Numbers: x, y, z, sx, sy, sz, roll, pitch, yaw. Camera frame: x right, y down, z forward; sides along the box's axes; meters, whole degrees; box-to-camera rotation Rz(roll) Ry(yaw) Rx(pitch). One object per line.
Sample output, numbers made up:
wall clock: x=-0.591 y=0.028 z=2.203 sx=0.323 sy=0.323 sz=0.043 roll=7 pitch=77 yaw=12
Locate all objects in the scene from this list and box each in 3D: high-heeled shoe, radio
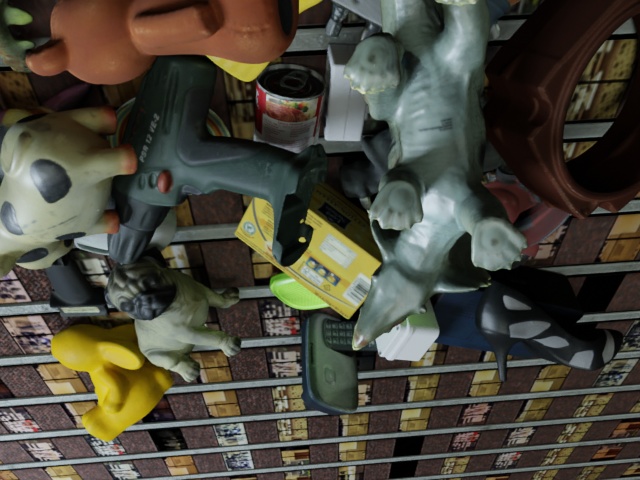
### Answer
high-heeled shoe: x=0.317 y=0.105 z=0.730 sx=0.249 sy=0.086 sz=0.145 roll=-10 pitch=102 yaw=-23
radio: x=0.252 y=0.100 z=0.794 sx=0.229 sy=0.073 sz=0.131 roll=12 pitch=132 yaw=-16

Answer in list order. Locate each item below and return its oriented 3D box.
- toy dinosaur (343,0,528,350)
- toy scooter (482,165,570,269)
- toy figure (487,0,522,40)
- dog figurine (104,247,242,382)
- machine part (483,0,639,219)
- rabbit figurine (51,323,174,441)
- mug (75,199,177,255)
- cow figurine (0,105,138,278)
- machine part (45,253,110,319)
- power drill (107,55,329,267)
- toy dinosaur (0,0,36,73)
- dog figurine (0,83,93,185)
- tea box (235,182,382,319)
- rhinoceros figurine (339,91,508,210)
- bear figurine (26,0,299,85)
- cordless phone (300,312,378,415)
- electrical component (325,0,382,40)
toy dinosaur: x=0.089 y=-0.100 z=0.455 sx=0.131 sy=0.192 sz=0.404 roll=-1 pitch=98 yaw=5
toy scooter: x=0.241 y=-0.040 z=0.653 sx=0.135 sy=0.075 sz=0.183 roll=-36 pitch=131 yaw=27
toy figure: x=0.171 y=-0.241 z=0.458 sx=0.058 sy=0.064 sz=0.154 roll=-18 pitch=156 yaw=-45
dog figurine: x=-0.214 y=0.091 z=0.678 sx=0.172 sy=0.121 sz=0.190 roll=-35 pitch=138 yaw=17
machine part: x=0.267 y=-0.135 z=0.506 sx=0.201 sy=0.087 sz=0.201 roll=-47 pitch=124 yaw=6
rabbit figurine: x=-0.314 y=0.190 z=0.797 sx=0.162 sy=0.122 sz=0.173 roll=-31 pitch=111 yaw=20
mug: x=-0.229 y=-0.016 z=0.623 sx=0.107 sy=0.081 sz=0.109 roll=19 pitch=126 yaw=-35
cow figurine: x=-0.249 y=-0.032 z=0.480 sx=0.127 sy=0.085 sz=0.195 roll=-10 pitch=155 yaw=-37
machine part: x=-0.334 y=0.059 z=0.716 sx=0.084 sy=0.039 sz=0.138 roll=0 pitch=137 yaw=6
power drill: x=-0.104 y=-0.048 z=0.516 sx=0.207 sy=0.086 sz=0.231 roll=24 pitch=111 yaw=20
toy dinosaur: x=-0.235 y=-0.300 z=0.331 sx=0.199 sy=0.105 sz=0.470 roll=-5 pitch=144 yaw=-12
dog figurine: x=-0.329 y=-0.106 z=0.508 sx=0.219 sy=0.109 sz=0.191 roll=-22 pitch=130 yaw=9
tea box: x=-0.001 y=-0.002 z=0.617 sx=0.170 sy=0.068 sz=0.098 roll=39 pitch=127 yaw=3
rhinoceros figurine: x=0.113 y=-0.094 z=0.592 sx=0.190 sy=0.073 sz=0.112 roll=-14 pitch=141 yaw=7
bear figurine: x=-0.116 y=-0.182 z=0.389 sx=0.196 sy=0.120 sz=0.131 roll=4 pitch=117 yaw=16
cordless phone: x=0.063 y=0.184 z=0.801 sx=0.184 sy=0.147 sz=0.088 roll=-1 pitch=143 yaw=-2
electrical component: x=0.055 y=-0.221 z=0.478 sx=0.078 sy=0.045 sz=0.102 roll=26 pitch=130 yaw=9
